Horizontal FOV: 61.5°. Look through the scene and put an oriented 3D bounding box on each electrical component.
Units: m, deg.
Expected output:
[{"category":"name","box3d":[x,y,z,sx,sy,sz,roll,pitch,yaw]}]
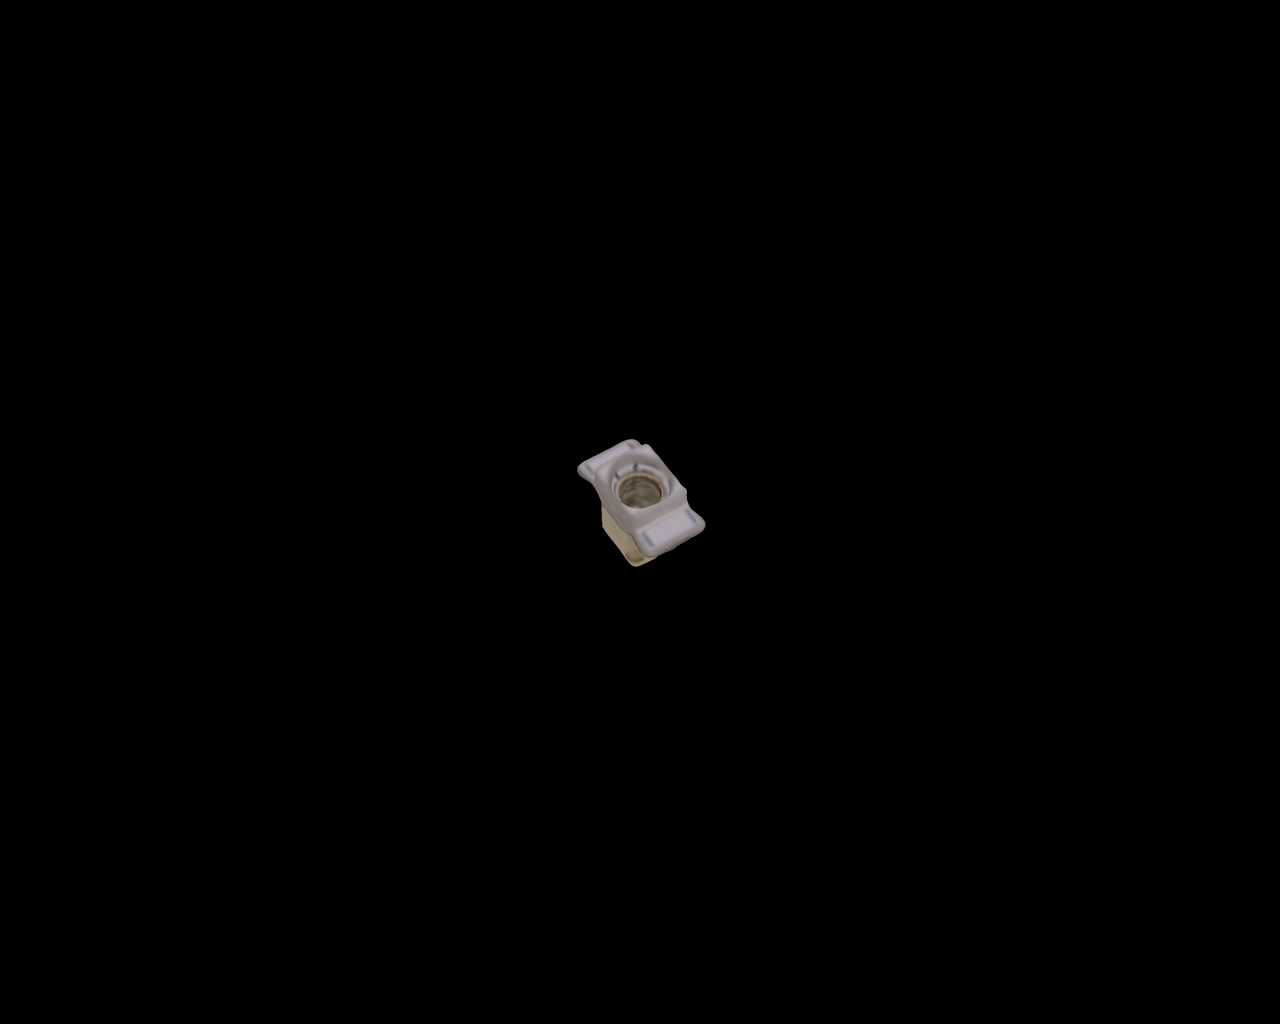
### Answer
[{"category":"electrical component","box3d":[0.001,-0.003,0.650,0.042,0.081,0.063,-27,-32,-18]}]
